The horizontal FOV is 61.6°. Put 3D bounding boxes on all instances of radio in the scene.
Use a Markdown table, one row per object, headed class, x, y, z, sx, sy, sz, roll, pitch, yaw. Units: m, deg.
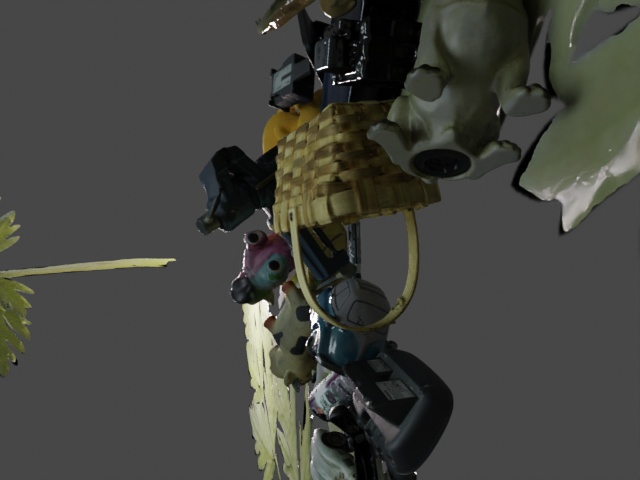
| class | x | y | z | sx | sy | sz | roll | pitch | yaw |
| --- | --- | --- | --- | --- | --- | --- | --- | --- | --- |
| radio | 0.055 | -0.222 | 0.704 | 0.131 | 0.073 | 0.229 | -112 | 24 | -53 |

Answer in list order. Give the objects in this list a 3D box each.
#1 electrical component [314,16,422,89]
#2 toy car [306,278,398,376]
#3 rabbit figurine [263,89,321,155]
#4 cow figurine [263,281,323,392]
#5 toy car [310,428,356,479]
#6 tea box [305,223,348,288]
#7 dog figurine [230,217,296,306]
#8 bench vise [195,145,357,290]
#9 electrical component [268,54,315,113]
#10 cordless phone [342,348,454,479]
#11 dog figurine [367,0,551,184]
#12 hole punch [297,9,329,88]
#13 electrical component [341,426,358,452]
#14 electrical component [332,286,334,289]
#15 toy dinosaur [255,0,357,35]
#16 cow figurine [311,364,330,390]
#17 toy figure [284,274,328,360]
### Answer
| class | x | y | z | sx | sy | sz | roll | pitch | yaw |
| --- | --- | --- | --- | --- | --- | --- | --- | --- | --- |
| electrical component | 0.064 | -0.183 | 0.540 | 0.115 | 0.134 | 0.058 | -138 | 50 | -74 |
| toy car | 0.048 | 0.105 | 0.710 | 0.103 | 0.109 | 0.162 | -59 | 15 | 22 |
| rabbit figurine | -0.021 | -0.203 | 0.981 | 0.173 | 0.122 | 0.162 | 3 | 84 | 62 |
| cow figurine | -0.033 | 0.166 | 0.911 | 0.127 | 0.085 | 0.194 | 48 | 129 | 28 |
| toy car | 0.045 | 0.328 | 0.707 | 0.202 | 0.056 | 0.073 | 31 | 122 | 49 |
| tea box | -0.002 | -0.003 | 0.900 | 0.170 | 0.068 | 0.098 | -109 | 15 | -62 |
| dog figurine | -0.092 | 0.049 | 1.083 | 0.108 | 0.191 | 0.219 | 48 | 152 | 15 |
| bench vise | -0.043 | -0.032 | 0.726 | 0.240 | 0.224 | 0.129 | 53 | 139 | -5 |
| electrical component | -0.036 | -0.268 | 0.895 | 0.119 | 0.047 | 0.075 | -15 | 69 | 48 |
| cordless phone | 0.092 | 0.228 | 0.597 | 0.147 | 0.089 | 0.184 | -145 | 45 | -73 |
| dog figurine | 0.116 | -0.161 | 0.455 | 0.172 | 0.121 | 0.190 | 128 | 153 | -63 |
| hole punch | 0.028 | -0.294 | 0.816 | 0.115 | 0.092 | 0.142 | 58 | -164 | -55 |
| electrical component | 0.043 | 0.288 | 0.815 | 0.102 | 0.045 | 0.078 | 109 | 155 | -52 |
| electrical component | 0.034 | 0.101 | 0.893 | 0.063 | 0.021 | 0.094 | -104 | 19 | -44 |
| toy dinosaur | 0.032 | -0.313 | 0.537 | 0.472 | 0.105 | 0.198 | -21 | 31 | 48 |
| cow figurine | 0.022 | 0.196 | 0.848 | 0.098 | 0.068 | 0.167 | -100 | 19 | -53 |
| toy figure | -0.022 | 0.143 | 1.001 | 0.089 | 0.082 | 0.180 | 18 | 103 | 63 |
